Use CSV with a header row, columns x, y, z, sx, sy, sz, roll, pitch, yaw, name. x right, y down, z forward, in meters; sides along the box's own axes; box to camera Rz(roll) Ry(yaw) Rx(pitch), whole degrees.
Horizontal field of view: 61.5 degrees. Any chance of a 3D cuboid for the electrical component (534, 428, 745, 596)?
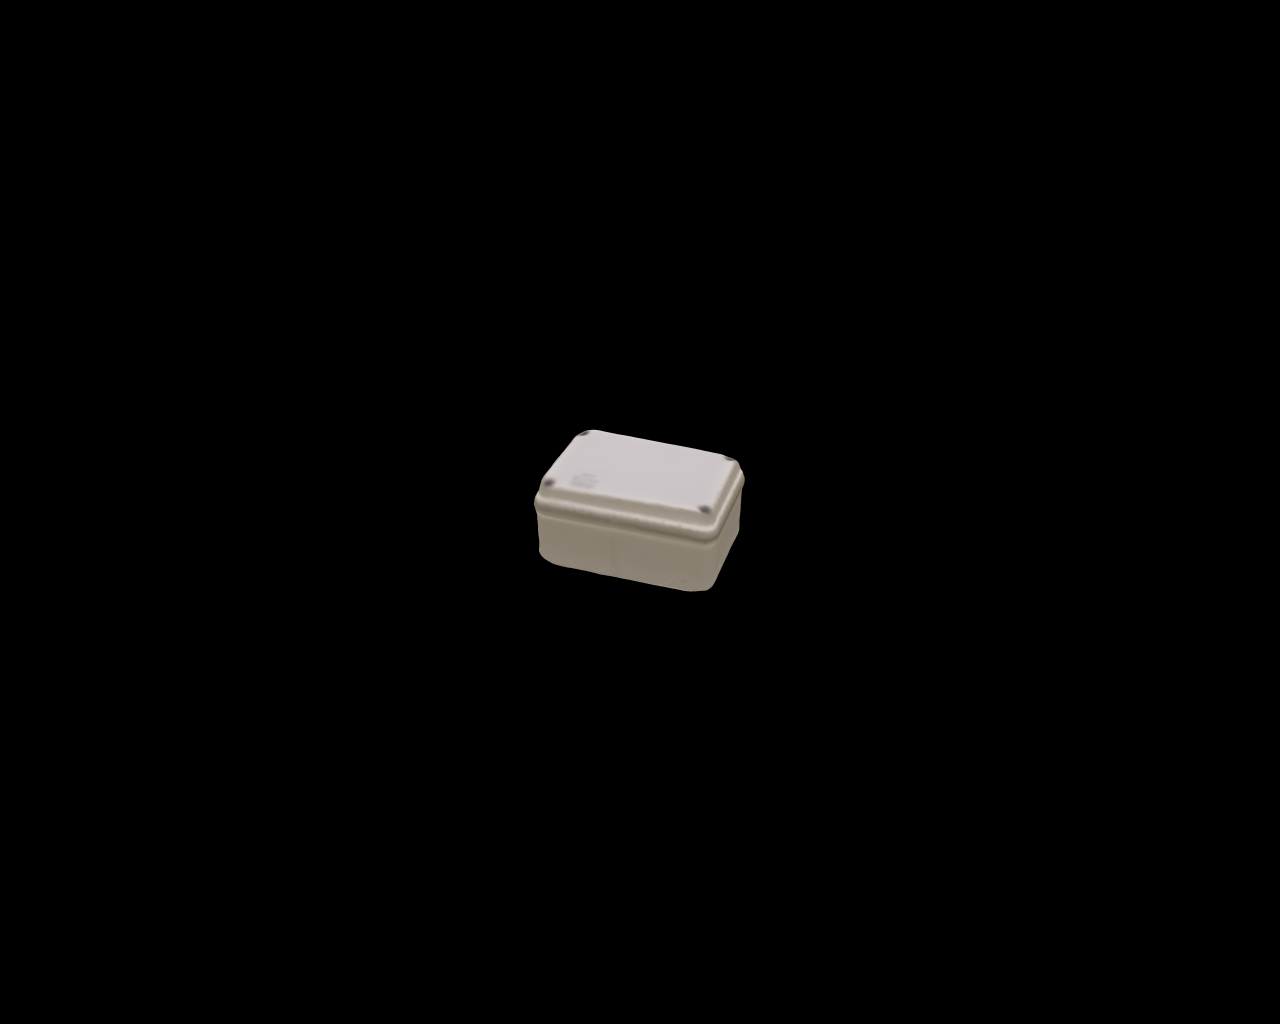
x,y,z,sx,sy,sz,roll,pitch,yaw,name
0.001,-0.003,0.650,0.113,0.057,0.078,11,36,16,electrical component
